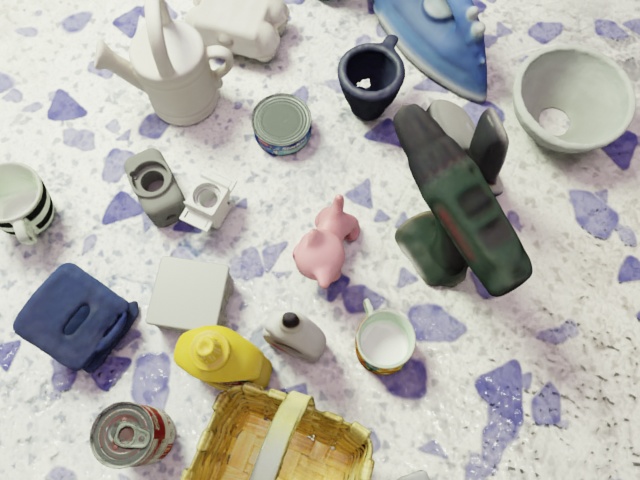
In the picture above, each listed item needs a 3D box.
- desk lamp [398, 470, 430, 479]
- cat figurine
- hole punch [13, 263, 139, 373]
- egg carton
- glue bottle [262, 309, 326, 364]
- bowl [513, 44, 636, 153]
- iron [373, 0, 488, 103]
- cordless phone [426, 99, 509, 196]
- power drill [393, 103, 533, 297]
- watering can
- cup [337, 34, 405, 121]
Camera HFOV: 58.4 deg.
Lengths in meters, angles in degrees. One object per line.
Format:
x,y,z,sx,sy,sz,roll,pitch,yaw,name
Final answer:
0.106,0.344,0.550,0.118,0.213,0.203,-19,72,-6,desk lamp
0.007,0.003,0.719,0.067,0.118,0.128,19,72,7,cat figurine
-0.294,0.095,0.700,0.101,0.091,0.109,31,74,10,hole punch
-0.125,-0.328,0.859,0.150,0.069,0.107,15,71,5,egg carton
-0.032,0.104,0.654,0.078,0.173,0.037,19,72,7,glue bottle
0.346,-0.187,0.810,0.167,0.075,0.167,0,71,0,bowl
0.178,-0.332,0.824,0.119,0.141,0.258,-30,74,-10,iron
0.194,-0.136,0.733,0.094,0.185,0.147,-20,72,-7,cordless phone
0.149,-0.026,0.682,0.076,0.208,0.229,-32,74,-10,power drill
-0.208,-0.241,0.763,0.173,0.194,0.101,-26,73,-9,watering can
0.075,-0.224,0.811,0.091,0.095,0.118,26,73,9,cup
